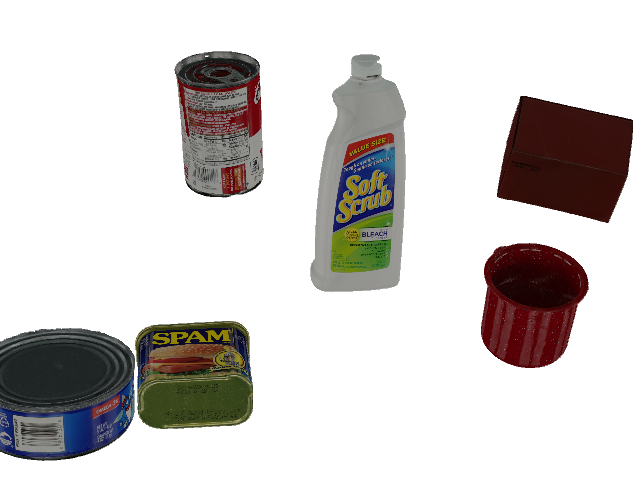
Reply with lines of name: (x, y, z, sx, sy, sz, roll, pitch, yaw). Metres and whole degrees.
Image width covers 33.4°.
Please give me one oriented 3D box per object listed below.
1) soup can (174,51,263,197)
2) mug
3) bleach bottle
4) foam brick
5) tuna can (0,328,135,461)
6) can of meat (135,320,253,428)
soup can: (-0.081, -0.094, 0.873, 0.068, 0.102, 0.068, -1, 32, 0)
mug: (0.188, 0.055, 0.989, 0.093, 0.081, 0.117, -13, 42, -17)
bleach bottle: (0.039, -0.071, 1.133, 0.102, 0.251, 0.068, -3, 24, -4)
foam brick: (0.163, -0.055, 0.713, 0.078, 0.051, 0.053, 14, -35, 6)
tuna can: (-0.143, 0.082, 0.577, 0.086, 0.034, 0.086, 2, 23, -1)
can of meat: (-0.109, 0.116, 0.922, 0.102, 0.057, 0.084, -2, 27, -7)
